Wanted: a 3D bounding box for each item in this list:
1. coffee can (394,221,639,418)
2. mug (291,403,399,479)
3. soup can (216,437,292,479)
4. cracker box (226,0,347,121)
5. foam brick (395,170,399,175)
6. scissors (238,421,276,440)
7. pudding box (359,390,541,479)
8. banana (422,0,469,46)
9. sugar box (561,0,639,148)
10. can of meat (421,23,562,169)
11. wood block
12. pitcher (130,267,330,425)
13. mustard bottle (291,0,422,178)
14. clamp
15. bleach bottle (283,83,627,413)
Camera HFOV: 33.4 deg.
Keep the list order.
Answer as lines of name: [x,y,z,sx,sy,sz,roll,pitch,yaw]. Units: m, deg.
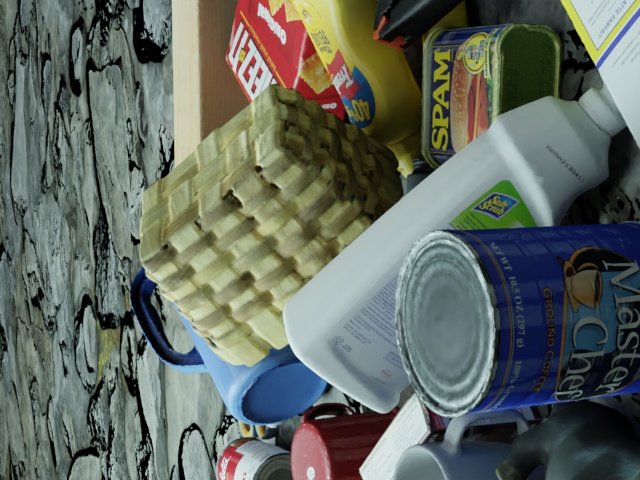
coffee can: [0.128,0.042,0.607,0.103,0.140,0.103,177,90,-65]
mug: [0.023,0.182,0.909,0.117,0.081,0.093,-121,37,-45]
soup can: [-0.058,0.245,1.101,0.102,0.068,0.068,-1,91,64]
cracker box: [-0.017,-0.213,0.968,0.164,0.072,0.214,-117,34,-43]
foam brick: [0.021,-0.062,0.895,0.051,0.078,0.053,55,140,46]
scissors: [-0.087,0.140,1.212,0.096,0.016,0.202,-60,41,48]
pudding box: [0.089,0.146,0.757,0.114,0.089,0.039,114,145,-43]
banana: [0.087,-0.184,0.800,0.069,0.037,0.198,84,176,-69]
sugar box: [0.182,-0.143,0.589,0.093,0.048,0.176,-57,46,51]
can of meat: [0.115,-0.095,0.720,0.084,0.057,0.102,14,105,61]
wood block: [-0.101,-0.177,1.125,0.090,0.090,0.206,-170,79,-65]
pitcher: [-0.089,0.069,1.072,0.243,0.144,0.149,60,141,39]
mustard bottle: [0.035,-0.136,0.827,0.191,0.058,0.096,63,166,-14]
clamp: [0.099,-0.223,0.717,0.165,0.036,0.210,44,114,54]
bleach bottle: [0.095,0.000,0.673,0.251,0.102,0.068,-42,33,19]
